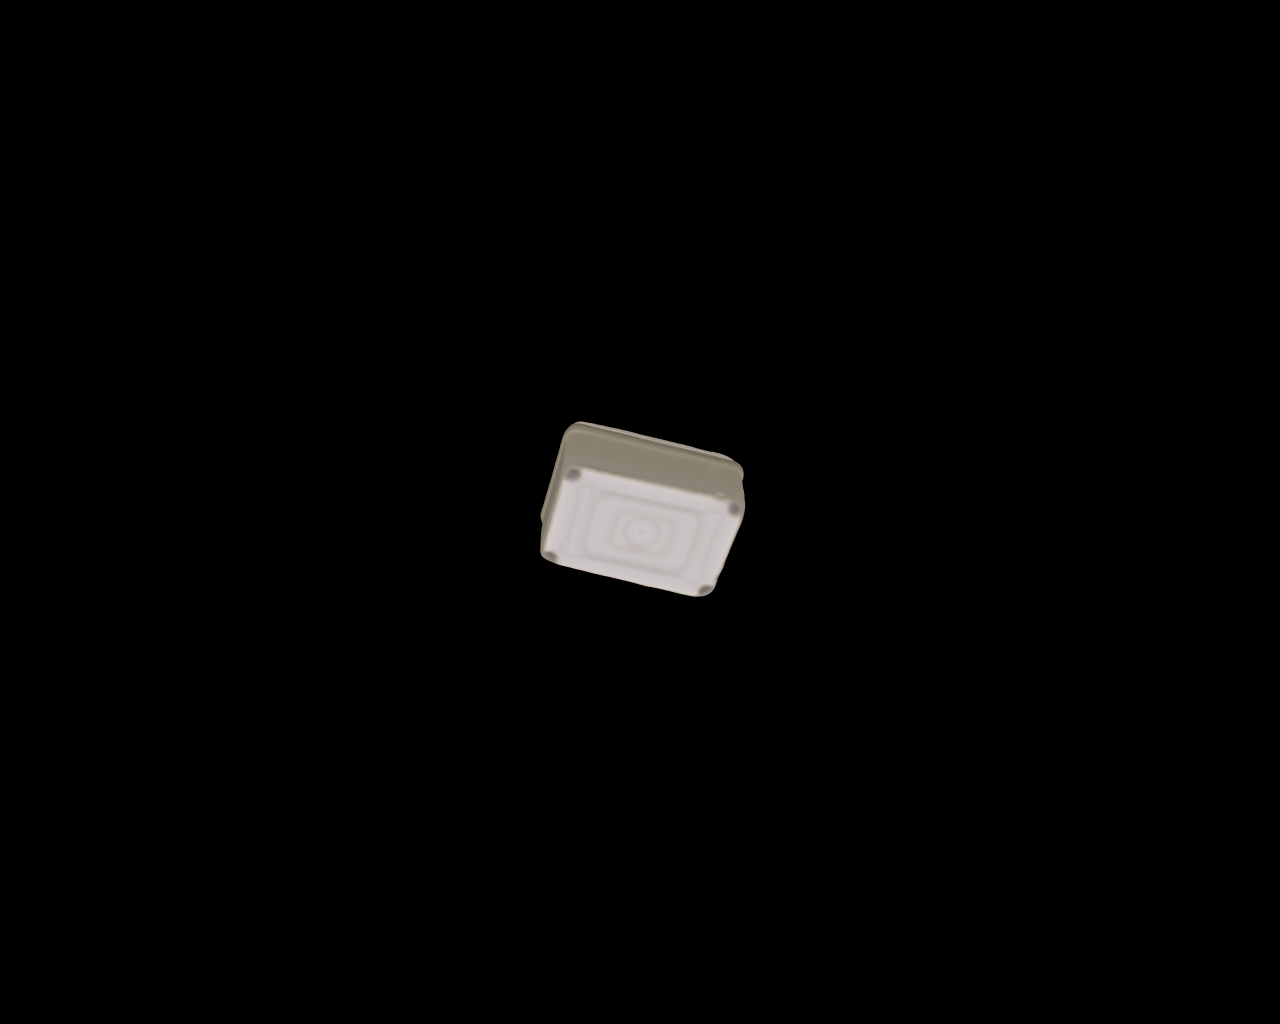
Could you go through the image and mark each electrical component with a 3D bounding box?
[{"bbox_3d":[0.001,-0.003,0.650,0.113,0.078,0.057,14,33,-9],"label":"electrical component"}]
